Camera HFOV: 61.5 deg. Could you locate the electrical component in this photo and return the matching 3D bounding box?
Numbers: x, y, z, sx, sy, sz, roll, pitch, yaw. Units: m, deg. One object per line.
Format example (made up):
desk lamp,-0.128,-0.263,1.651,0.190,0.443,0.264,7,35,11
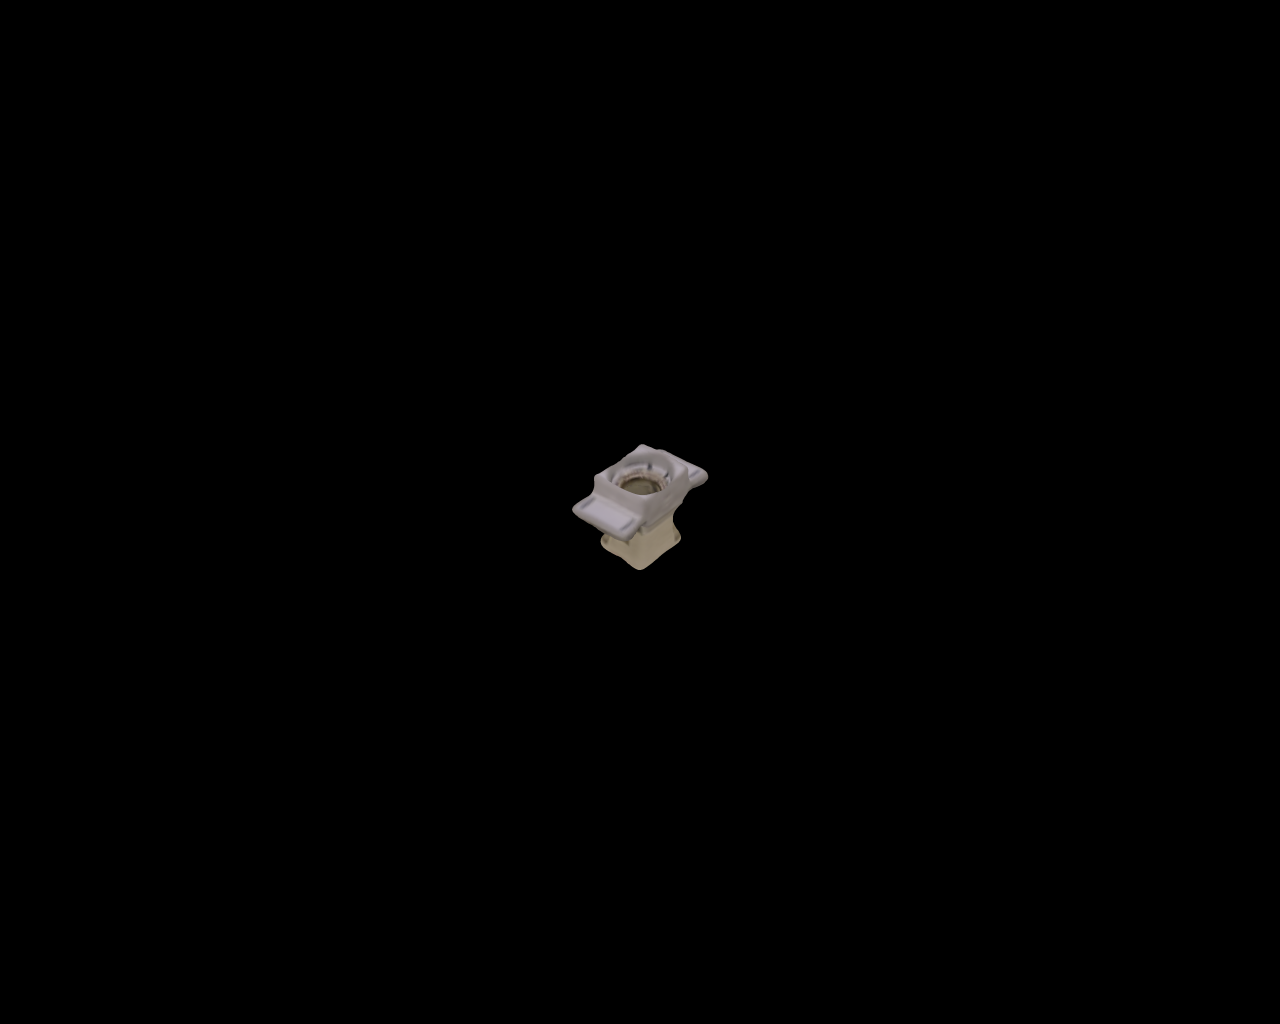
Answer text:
electrical component,0.001,-0.003,0.650,0.042,0.063,0.081,31,49,31
